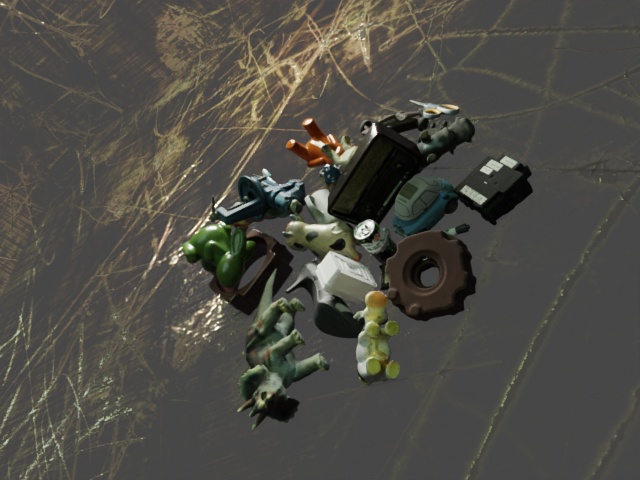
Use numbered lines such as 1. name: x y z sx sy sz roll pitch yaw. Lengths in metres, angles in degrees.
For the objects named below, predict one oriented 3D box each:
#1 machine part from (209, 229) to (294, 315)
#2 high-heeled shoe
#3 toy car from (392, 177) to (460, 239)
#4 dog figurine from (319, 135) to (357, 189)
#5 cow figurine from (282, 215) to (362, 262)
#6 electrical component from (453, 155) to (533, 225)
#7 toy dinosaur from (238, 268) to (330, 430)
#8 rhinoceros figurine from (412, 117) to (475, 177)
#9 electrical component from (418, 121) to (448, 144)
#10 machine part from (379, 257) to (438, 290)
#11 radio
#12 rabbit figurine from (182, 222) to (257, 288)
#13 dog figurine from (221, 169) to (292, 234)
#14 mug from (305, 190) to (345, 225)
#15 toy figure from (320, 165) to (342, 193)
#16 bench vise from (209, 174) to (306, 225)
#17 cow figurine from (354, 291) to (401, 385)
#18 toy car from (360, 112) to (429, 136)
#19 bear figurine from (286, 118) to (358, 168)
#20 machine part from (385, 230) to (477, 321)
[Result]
1. machine part: -0.178 0.082 1.401 0.201 0.087 0.202 -54 39 -10
2. high-heeled shoe: 0.037 0.127 1.194 0.249 0.086 0.145 30 42 32
3. toy car: 0.216 -0.083 1.165 0.161 0.102 0.109 -44 36 -1
4. dog figurine: 0.104 -0.160 1.337 0.121 0.172 0.191 -38 47 -27
5. cow figurine: -0.003 -0.004 1.279 0.195 0.127 0.085 -3 51 39
6. electrical component: 0.358 -0.109 1.090 0.134 0.058 0.115 -42 39 4
7. toy dinosaur: -0.107 0.236 1.171 0.192 0.131 0.405 -39 31 8
8. rhinoceros figurine: 0.269 -0.211 1.241 0.190 0.112 0.073 -33 74 38
9. electrical component: 0.279 -0.255 1.332 0.063 0.021 0.094 5 59 45
10. machine part: 0.185 0.057 1.117 0.139 0.039 0.084 -26 34 27
11. radio: 0.122 -0.137 1.218 0.229 0.131 0.073 -56 19 31
12. rabbit figurine: -0.235 0.045 1.355 0.159 0.121 0.170 -39 55 -3
13. dog figurine: -0.185 -0.080 1.548 0.219 0.108 0.192 -45 39 7
14. mug: 0.014 -0.070 1.347 0.081 0.109 0.107 -43 46 16
15. toy figure: 0.058 -0.121 1.307 0.064 0.154 0.058 -37 35 10
16. bench vise: -0.160 -0.088 1.357 0.240 0.128 0.224 -26 47 -30
17. cow figurine: 0.102 0.186 1.023 0.098 0.068 0.167 127 148 -60
18. toy car: 0.187 -0.290 1.349 0.202 0.053 0.089 -21 37 -37
19. bear figurine: 0.012 -0.252 1.501 0.120 0.131 0.196 -52 31 -2
20. machine part: 0.208 0.067 1.027 0.179 0.056 0.179 -12 66 30
